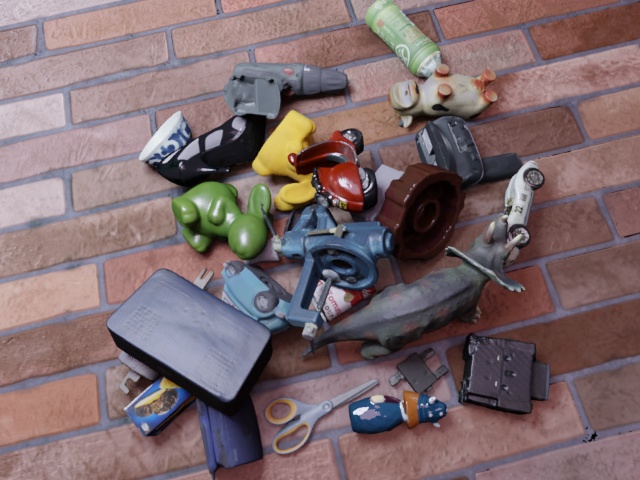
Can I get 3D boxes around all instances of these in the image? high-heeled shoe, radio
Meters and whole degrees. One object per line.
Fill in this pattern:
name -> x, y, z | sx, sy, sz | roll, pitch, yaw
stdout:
high-heeled shoe -> -0.199, -0.185, 1.025 | 0.145, 0.086, 0.249 | 5, 42, 17
radio -> -0.192, 0.149, 0.817 | 0.230, 0.073, 0.131 | 28, 59, 13

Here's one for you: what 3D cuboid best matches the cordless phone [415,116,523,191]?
cordless phone -> 0.286, -0.167, 1.012 | 0.184, 0.088, 0.146 | -10, 69, -13

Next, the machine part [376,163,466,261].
machine part -> 0.171, -0.047, 0.914 | 0.179, 0.179, 0.056 | -44, 47, -12

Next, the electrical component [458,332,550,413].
electrical component -> 0.299, 0.218, 0.871 | 0.134, 0.058, 0.115 | 8, 72, 6

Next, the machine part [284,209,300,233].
machine part -> -0.002, -0.003, 0.978 | 0.139, 0.039, 0.084 | 26, 79, 10

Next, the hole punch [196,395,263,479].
hole punch -> -0.141, 0.299, 0.839 | 0.092, 0.115, 0.142 | -9, 70, -9

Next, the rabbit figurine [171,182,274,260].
rabbit figurine -> -0.150, -0.025, 0.954 | 0.170, 0.121, 0.159 | 34, 53, 30

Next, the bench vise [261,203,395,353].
bench vise -> -0.002, 0.047, 0.851 | 0.224, 0.128, 0.240 | 6, 54, 21

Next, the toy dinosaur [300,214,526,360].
toy dinosaur -> 0.155, 0.102, 0.851 | 0.405, 0.192, 0.131 | -27, 69, -8

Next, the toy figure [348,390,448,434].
toy figure -> 0.124, 0.272, 0.858 | 0.155, 0.064, 0.058 | -8, 46, -1

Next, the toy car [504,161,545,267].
toy car -> 0.350, -0.048, 0.956 | 0.056, 0.073, 0.201 | 17, 72, 8

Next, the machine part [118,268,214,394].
machine part -> -0.261, 0.149, 0.915 | 0.079, 0.079, 0.243 | 30, 75, 13

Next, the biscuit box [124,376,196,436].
biscuit box -> -0.219, 0.232, 0.890 | 0.203, 0.062, 0.059 | -42, 75, -11

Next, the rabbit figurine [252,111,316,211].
rabbit figurine -> -0.027, -0.128, 0.988 | 0.173, 0.122, 0.162 | 36, 73, -5

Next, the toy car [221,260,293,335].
toy car -> -0.113, 0.110, 0.911 | 0.162, 0.109, 0.103 | 37, 95, 23

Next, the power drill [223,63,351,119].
power drill -> -0.074, -0.294, 1.020 | 0.232, 0.085, 0.207 | 9, 34, 14

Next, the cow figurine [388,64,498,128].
cow figurine -> 0.225, -0.272, 1.032 | 0.195, 0.127, 0.085 | 1, 70, -12

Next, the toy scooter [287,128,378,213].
toy scooter -> 0.018, -0.115, 0.899 | 0.135, 0.075, 0.184 | -7, 52, -5

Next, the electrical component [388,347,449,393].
electrical component -> 0.163, 0.224, 0.894 | 0.094, 0.021, 0.063 | -33, 72, -10
